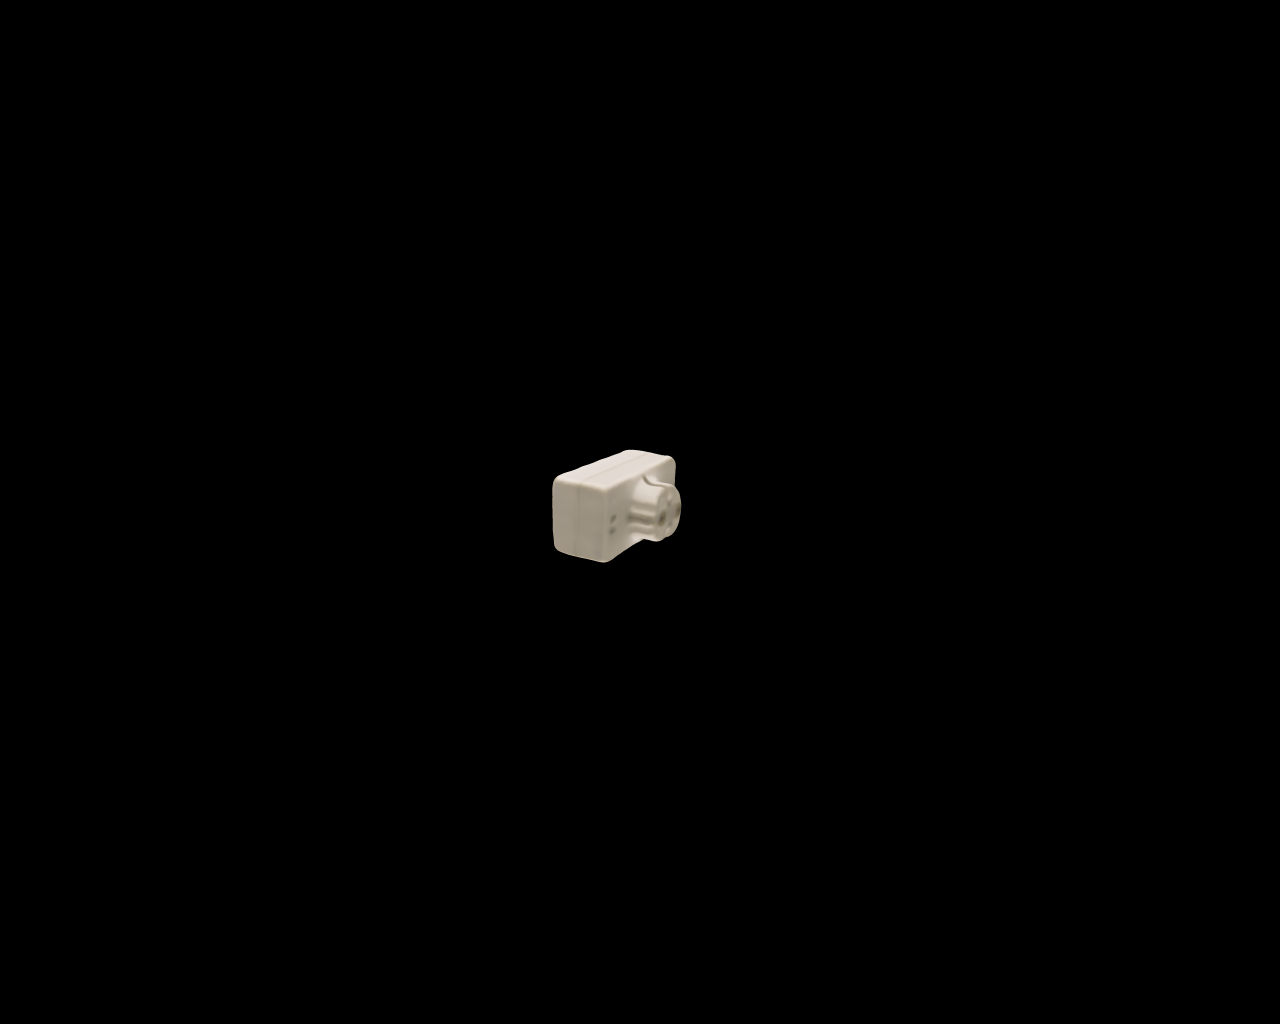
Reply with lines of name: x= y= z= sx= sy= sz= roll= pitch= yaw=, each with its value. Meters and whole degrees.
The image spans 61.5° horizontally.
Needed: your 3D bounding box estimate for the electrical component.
electrical component: x=0.001 y=-0.003 z=0.650 sx=0.076 sy=0.047 sz=0.083 roll=11 pitch=21 yaw=30
